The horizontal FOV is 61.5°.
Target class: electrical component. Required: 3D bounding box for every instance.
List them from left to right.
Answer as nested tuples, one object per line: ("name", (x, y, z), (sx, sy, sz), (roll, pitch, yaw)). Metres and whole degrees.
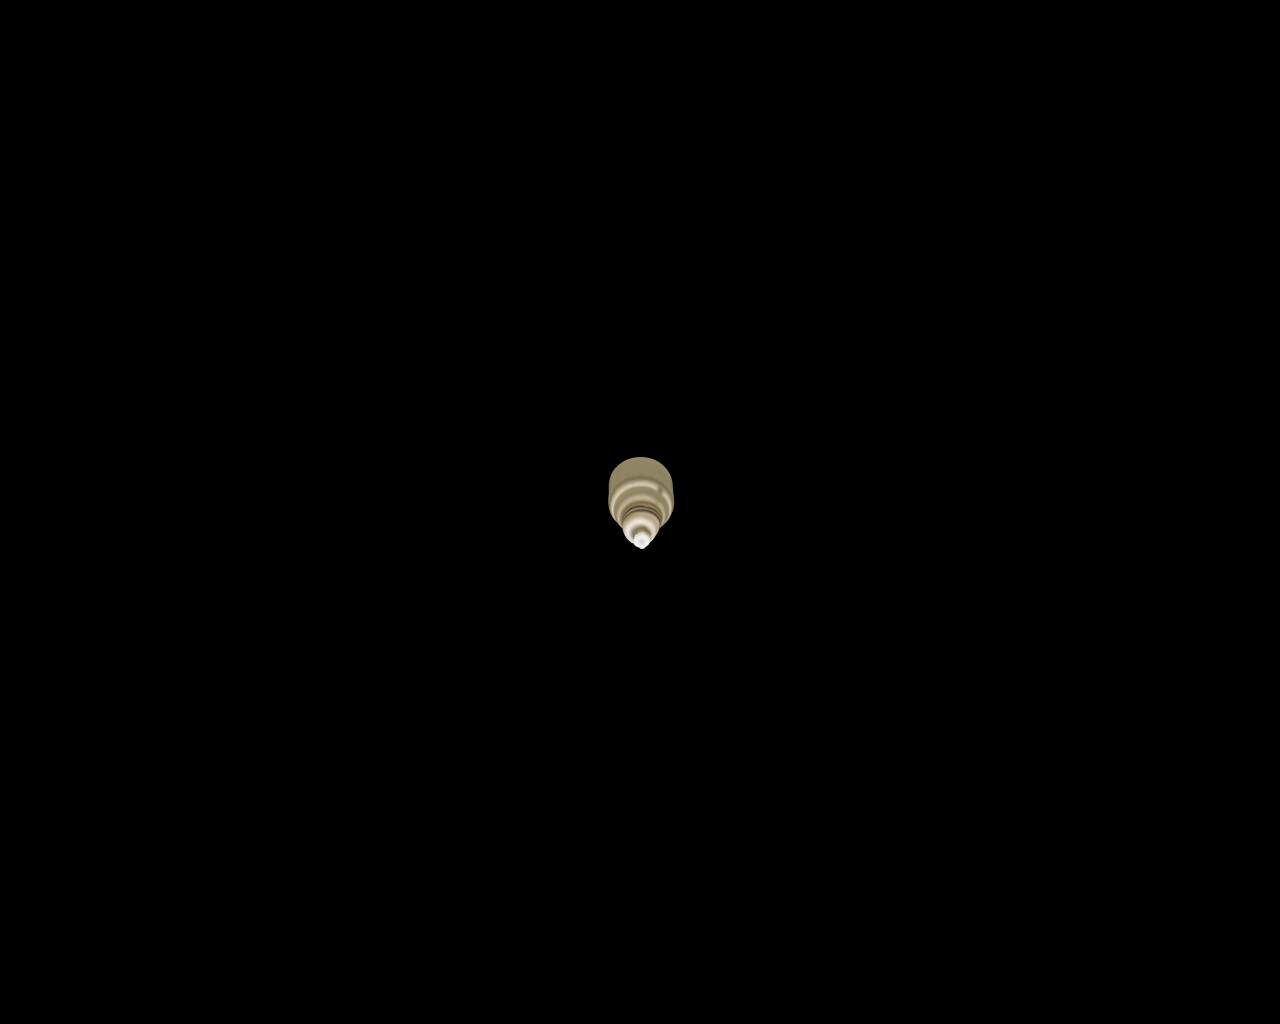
("electrical component", (0.001, -0.003, 0.650), (0.040, 0.040, 0.078), (0, 30, 0))
